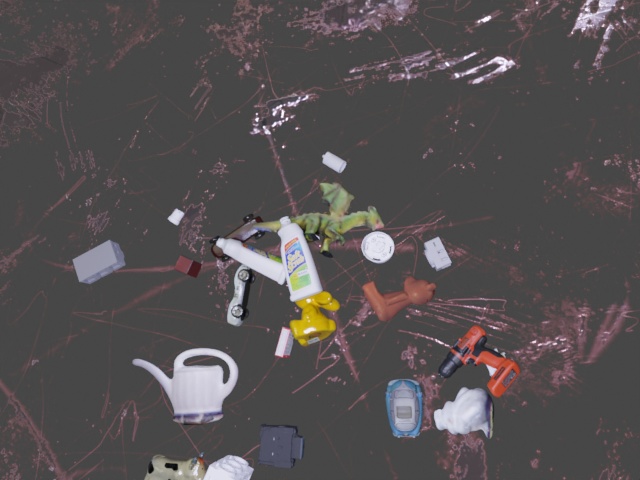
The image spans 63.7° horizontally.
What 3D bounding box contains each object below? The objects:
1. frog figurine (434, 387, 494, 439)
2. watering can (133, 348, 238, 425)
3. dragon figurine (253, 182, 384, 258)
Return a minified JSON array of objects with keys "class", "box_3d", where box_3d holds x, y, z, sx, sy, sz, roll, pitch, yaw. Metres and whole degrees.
[{"class":"frog figurine","box_3d":[0.398,0.473,1.429,0.159,0.120,0.141,1,43,21]},{"class":"watering can","box_3d":[-0.419,0.455,1.597,0.347,0.103,0.227,-6,75,9]},{"class":"dragon figurine","box_3d":[0.005,-0.085,1.686,0.411,0.119,0.247,16,62,13]}]
